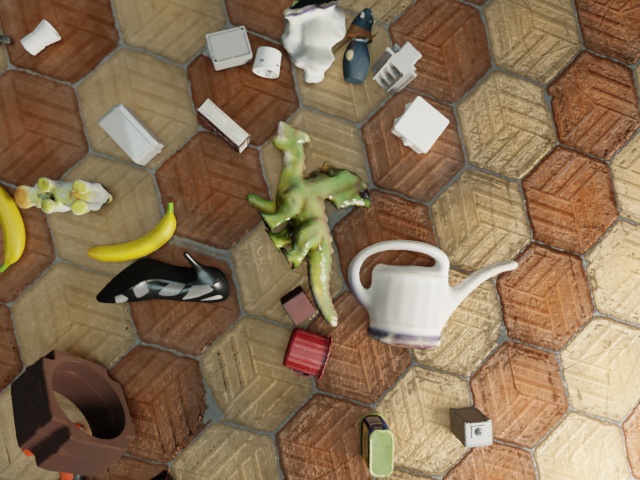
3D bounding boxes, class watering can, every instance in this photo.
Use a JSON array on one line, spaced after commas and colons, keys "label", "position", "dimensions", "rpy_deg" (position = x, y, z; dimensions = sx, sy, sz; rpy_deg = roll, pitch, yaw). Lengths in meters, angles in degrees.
[{"label": "watering can", "position": [0.227, 0.118, 1.073], "dimensions": [0.348, 0.104, 0.224], "rpy_deg": [6, 90, 6]}]

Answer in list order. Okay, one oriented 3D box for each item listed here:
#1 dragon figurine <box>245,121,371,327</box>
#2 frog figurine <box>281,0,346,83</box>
[{"label": "dragon figurine", "position": [0.003, -0.053, 1.062], "dimensions": [0.244, 0.122, 0.409], "rpy_deg": [-34, 96, -14]}, {"label": "frog figurine", "position": [-0.010, -0.416, 1.071], "dimensions": [0.138, 0.125, 0.156], "rpy_deg": [-23, 130, -14]}]
